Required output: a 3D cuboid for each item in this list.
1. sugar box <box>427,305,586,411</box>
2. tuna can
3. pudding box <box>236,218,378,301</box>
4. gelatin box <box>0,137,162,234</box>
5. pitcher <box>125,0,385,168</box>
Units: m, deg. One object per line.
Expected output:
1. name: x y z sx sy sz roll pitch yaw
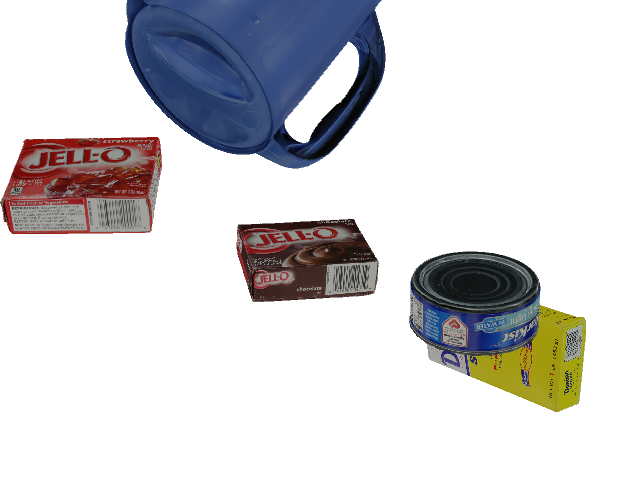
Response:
1. sugar box: 0.189 0.104 1.110 0.048 0.093 0.177 -12 20 -42
2. tuna can: 0.102 0.040 0.704 0.086 0.034 0.086 -2 26 1
3. pudding box: -0.014 0.016 0.950 0.113 0.039 0.090 -1 27 -13
4. gelatin box: -0.147 -0.036 0.667 0.089 0.030 0.073 0 34 -2
5. pitcher: -0.018 -0.181 0.817 0.145 0.242 0.149 23 -33 28
